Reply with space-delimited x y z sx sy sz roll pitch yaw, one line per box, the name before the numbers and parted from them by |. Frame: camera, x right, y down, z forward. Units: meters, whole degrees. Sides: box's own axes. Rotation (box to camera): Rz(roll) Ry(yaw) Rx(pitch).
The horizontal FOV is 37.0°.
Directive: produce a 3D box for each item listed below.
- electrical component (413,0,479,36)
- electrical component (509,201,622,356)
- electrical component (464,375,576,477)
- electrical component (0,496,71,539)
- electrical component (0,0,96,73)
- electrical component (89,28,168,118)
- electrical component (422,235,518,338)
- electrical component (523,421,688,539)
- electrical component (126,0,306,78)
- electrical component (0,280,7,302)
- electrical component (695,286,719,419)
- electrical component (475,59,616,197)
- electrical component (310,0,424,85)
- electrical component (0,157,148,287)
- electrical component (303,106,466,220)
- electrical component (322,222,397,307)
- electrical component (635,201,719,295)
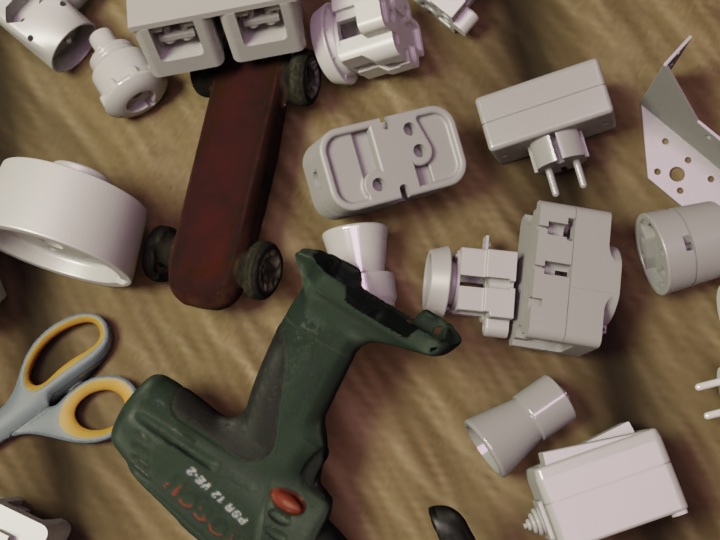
electrical component | 0.066 -0.205 0.749 0.066 0.048 0.055 40 92 9
electrical component | 0.134 0.007 0.700 0.056 0.050 0.089 9 76 -5
electrical component | 0.106 0.098 0.696 0.065 0.044 0.044 -33 80 -8
electrical component | -0.233 0.196 0.689 0.050 0.055 0.089 23 82 7
electrical component | -0.218 -0.194 0.763 0.077 0.043 0.079 40 84 9
electrical component | -0.168 -0.141 0.751 0.048 0.048 0.062 -33 73 -3
electrical component | 0.072 0.010 0.711 0.055 0.048 0.066 6 80 -3
electrical component | 0.145 0.136 0.675 0.096 0.061 0.061 -19 80 0
electrical component | -0.101 -0.225 0.730 0.105 0.060 0.186 -10 62 2
electrical component | -0.306 0.014 0.718 0.121 0.078 0.063 -16 109 0
electrical component | 0.252 0.075 0.685 0.074 0.052 0.138 -14 80 1
electrical component | 0.129 -0.087 0.715 0.083 0.047 0.075 -17 79 13
electrical component | 0.003 -0.159 0.732 0.057 0.078 0.058 -13 79 22
electrical component | -0.192 -0.036 0.704 0.108 0.108 0.060 15 75 6
electrical component | 0.014 -0.069 0.713 0.095 0.059 0.053 -16 89 -17
electrical component | 0.000 0.000 0.716 0.045 0.045 0.055 -8 80 2
electrical component | 0.213 -0.016 0.703 0.047 0.055 0.055 -14 80 -3
